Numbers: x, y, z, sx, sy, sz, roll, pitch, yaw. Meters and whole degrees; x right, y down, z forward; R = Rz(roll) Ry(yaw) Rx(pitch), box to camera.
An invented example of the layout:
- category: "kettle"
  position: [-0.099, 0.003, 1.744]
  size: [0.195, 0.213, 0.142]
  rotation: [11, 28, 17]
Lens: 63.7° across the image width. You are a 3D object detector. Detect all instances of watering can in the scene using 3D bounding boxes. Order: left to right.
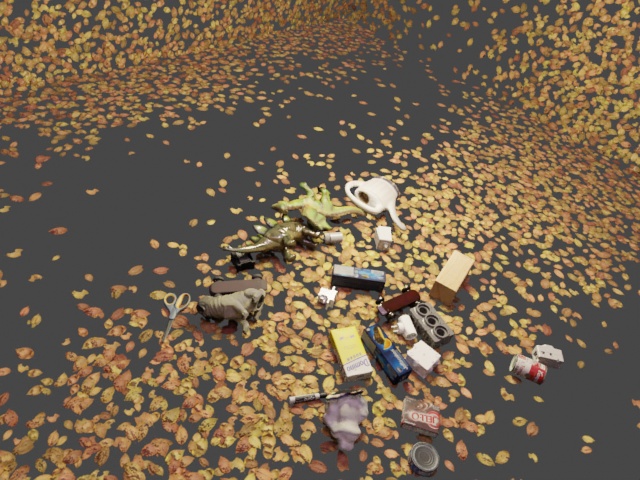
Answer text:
- category: "watering can"
  position: [0.274, -0.169, 2.261]
  size: [0.351, 0.101, 0.228]
  rotation: [35, 46, 20]

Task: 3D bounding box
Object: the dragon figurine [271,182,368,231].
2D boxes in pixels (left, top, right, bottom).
- category: "dragon figurine"
  position: [0.006, -0.106, 2.101]
  size: [0.410, 0.119, 0.249]
  rotation: [15, 37, -7]

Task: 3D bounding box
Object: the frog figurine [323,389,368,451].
- category: "frog figurine"
  position: [0.079, 0.524, 1.504]
  size: [0.138, 0.121, 0.161]
  rotation: [-3, 80, -27]
